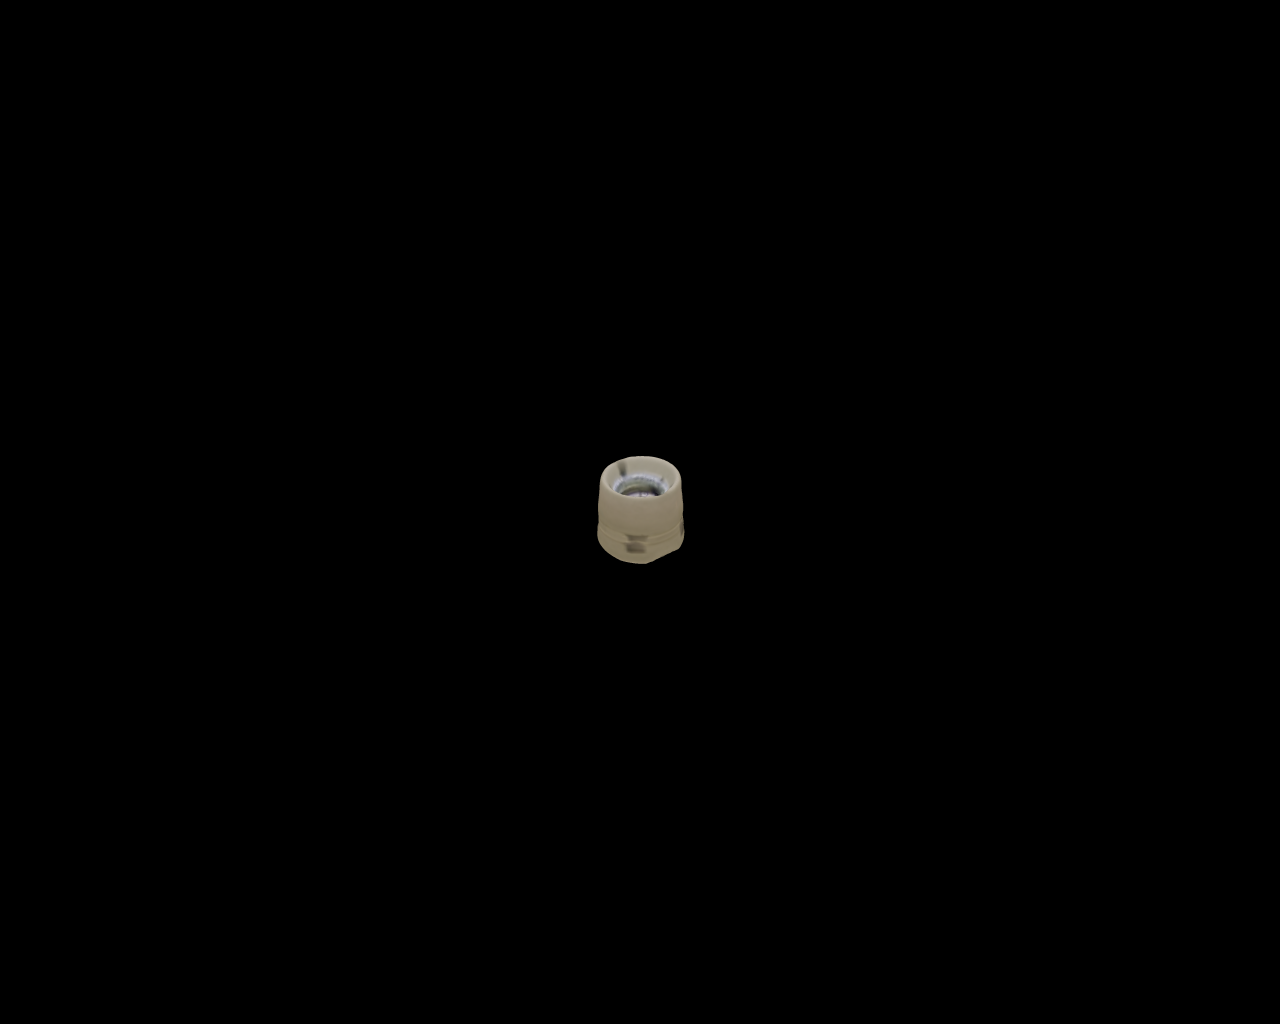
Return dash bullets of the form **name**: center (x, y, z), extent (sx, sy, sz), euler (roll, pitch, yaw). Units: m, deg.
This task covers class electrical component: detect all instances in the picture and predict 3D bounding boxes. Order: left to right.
- **electrical component**: center (0.001, -0.003, 0.650), extent (0.055, 0.047, 0.055), euler (0, 36, 0)
